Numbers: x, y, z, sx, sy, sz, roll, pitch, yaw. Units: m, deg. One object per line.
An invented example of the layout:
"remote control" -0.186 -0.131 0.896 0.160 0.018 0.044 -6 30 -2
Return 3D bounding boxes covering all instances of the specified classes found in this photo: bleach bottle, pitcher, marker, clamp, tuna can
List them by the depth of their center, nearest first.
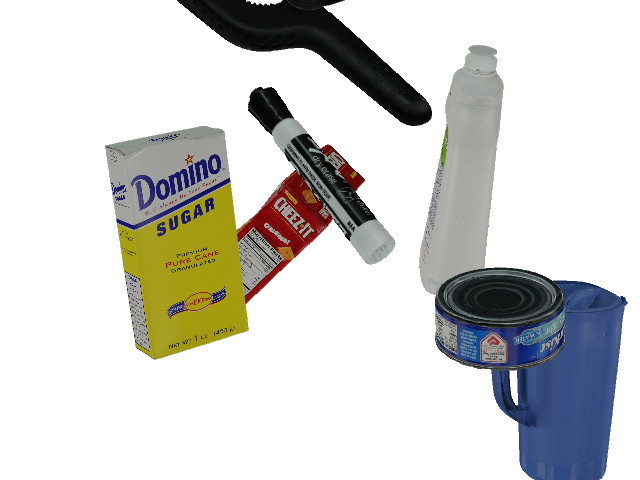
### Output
"marker" -0.002 -0.038 0.566 0.020 0.121 0.020 -30 -25 -16
"tuna can" 0.118 0.050 0.705 0.086 0.034 0.086 -4 24 2
"clamp" -0.008 -0.161 0.762 0.210 0.164 0.036 5 -29 -8
"bleach bottle" 0.148 -0.072 1.089 0.068 0.251 0.102 4 30 -1
"pitcher" 0.296 0.179 1.328 0.149 0.243 0.144 4 15 20

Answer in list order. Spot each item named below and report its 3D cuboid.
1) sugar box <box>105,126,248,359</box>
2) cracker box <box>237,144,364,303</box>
"sugar box" -0.116 0.000 0.883 0.093 0.176 0.048 -16 21 -30
"cracker box" -0.061 -0.002 1.232 0.214 0.072 0.164 -44 4 27
